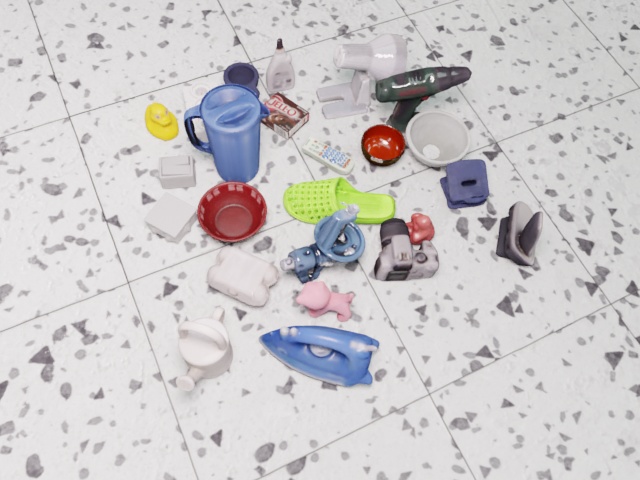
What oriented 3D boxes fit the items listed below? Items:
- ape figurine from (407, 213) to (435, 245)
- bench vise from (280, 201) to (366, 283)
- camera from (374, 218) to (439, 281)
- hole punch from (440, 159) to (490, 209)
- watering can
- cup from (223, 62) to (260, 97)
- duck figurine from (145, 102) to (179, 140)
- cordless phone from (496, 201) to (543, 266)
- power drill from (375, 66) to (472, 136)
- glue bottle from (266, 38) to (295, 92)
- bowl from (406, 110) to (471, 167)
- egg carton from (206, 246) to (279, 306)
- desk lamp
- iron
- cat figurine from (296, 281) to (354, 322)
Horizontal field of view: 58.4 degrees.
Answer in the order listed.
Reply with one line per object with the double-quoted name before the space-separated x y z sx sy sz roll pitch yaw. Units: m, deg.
"ape figurine" 0.238 -0.032 1.350 0.076 0.092 0.078 25 65 8
"bench vise" 0.020 0.012 1.240 0.121 0.220 0.208 41 68 15
"camera" 0.195 0.016 1.318 0.143 0.101 0.137 -3 64 -6
"hole punch" 0.363 -0.138 1.413 0.109 0.091 0.101 -9 65 -8
"watering can" -0.229 0.213 1.136 0.101 0.194 0.173 -2 64 -5
"cup" -0.194 -0.390 1.488 0.092 0.095 0.117 -38 72 -20
"duck figurine" -0.403 -0.312 1.438 0.078 0.086 0.104 -35 71 -19
"cordless phone" 0.482 -0.036 1.320 0.094 0.185 0.147 11 64 1
"power drill" 0.246 -0.354 1.443 0.230 0.208 0.075 -6 65 -7
"glue bottle" -0.103 -0.456 1.484 0.078 0.173 0.037 -12 65 -10
"bowl" 0.296 -0.248 1.470 0.167 0.075 0.167 2 64 -4
"egg carton" -0.172 0.081 1.274 0.150 0.069 0.107 22 64 6
"desk lamp" 0.105 -0.423 1.462 0.203 0.213 0.118 -14 66 -11
"iron" -0.004 0.216 1.182 0.258 0.141 0.119 12 64 2
"cat figurine" 0.012 0.125 1.241 0.128 0.118 0.067 5 64 -2
